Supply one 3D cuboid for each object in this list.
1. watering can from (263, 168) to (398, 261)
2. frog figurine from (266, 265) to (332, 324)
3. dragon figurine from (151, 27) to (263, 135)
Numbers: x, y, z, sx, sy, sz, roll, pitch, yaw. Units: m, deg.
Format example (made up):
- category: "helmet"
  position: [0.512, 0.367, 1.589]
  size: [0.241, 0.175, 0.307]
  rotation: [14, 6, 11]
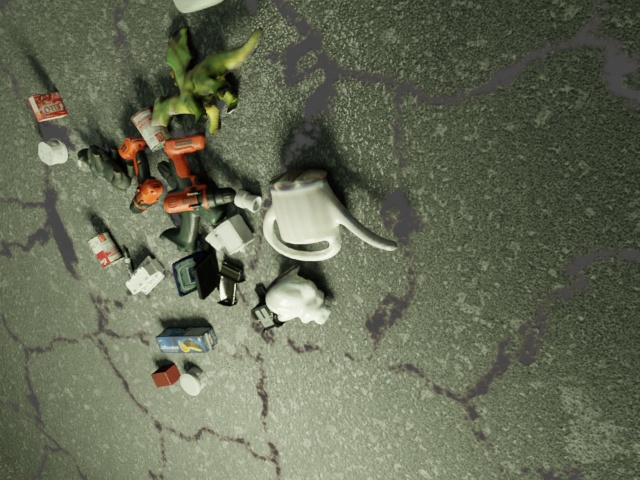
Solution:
- category: "watering can"
  position: [0.004, -0.060, 1.191]
  size: [0.346, 0.105, 0.222]
  rotation: [-4, 107, 31]
- category: "frog figurine"
  position: [-0.057, 0.159, 1.308]
  size: [0.136, 0.122, 0.161]
  rotation: [-46, 73, 15]
- category: "dragon figurine"
  position: [-0.295, -0.404, 1.231]
  size: [0.245, 0.123, 0.403]
  rotation: [51, 123, 12]
